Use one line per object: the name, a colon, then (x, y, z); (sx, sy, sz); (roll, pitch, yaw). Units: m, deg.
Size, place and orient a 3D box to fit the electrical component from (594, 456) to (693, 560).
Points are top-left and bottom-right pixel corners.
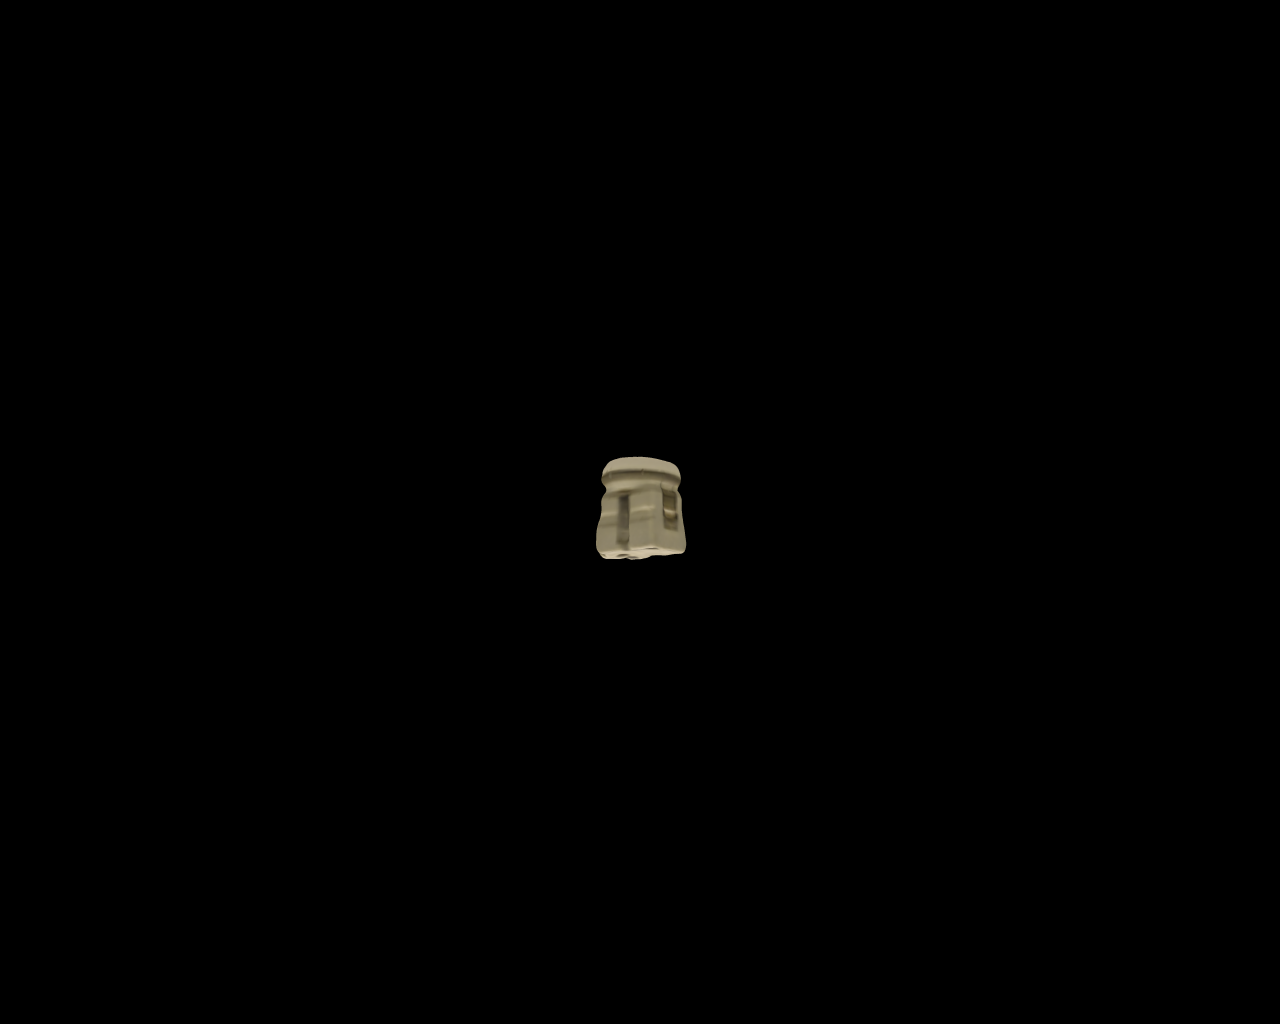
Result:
electrical component: (0.001, -0.003, 0.650); (0.066, 0.055, 0.048); (-8, -14, 35)
